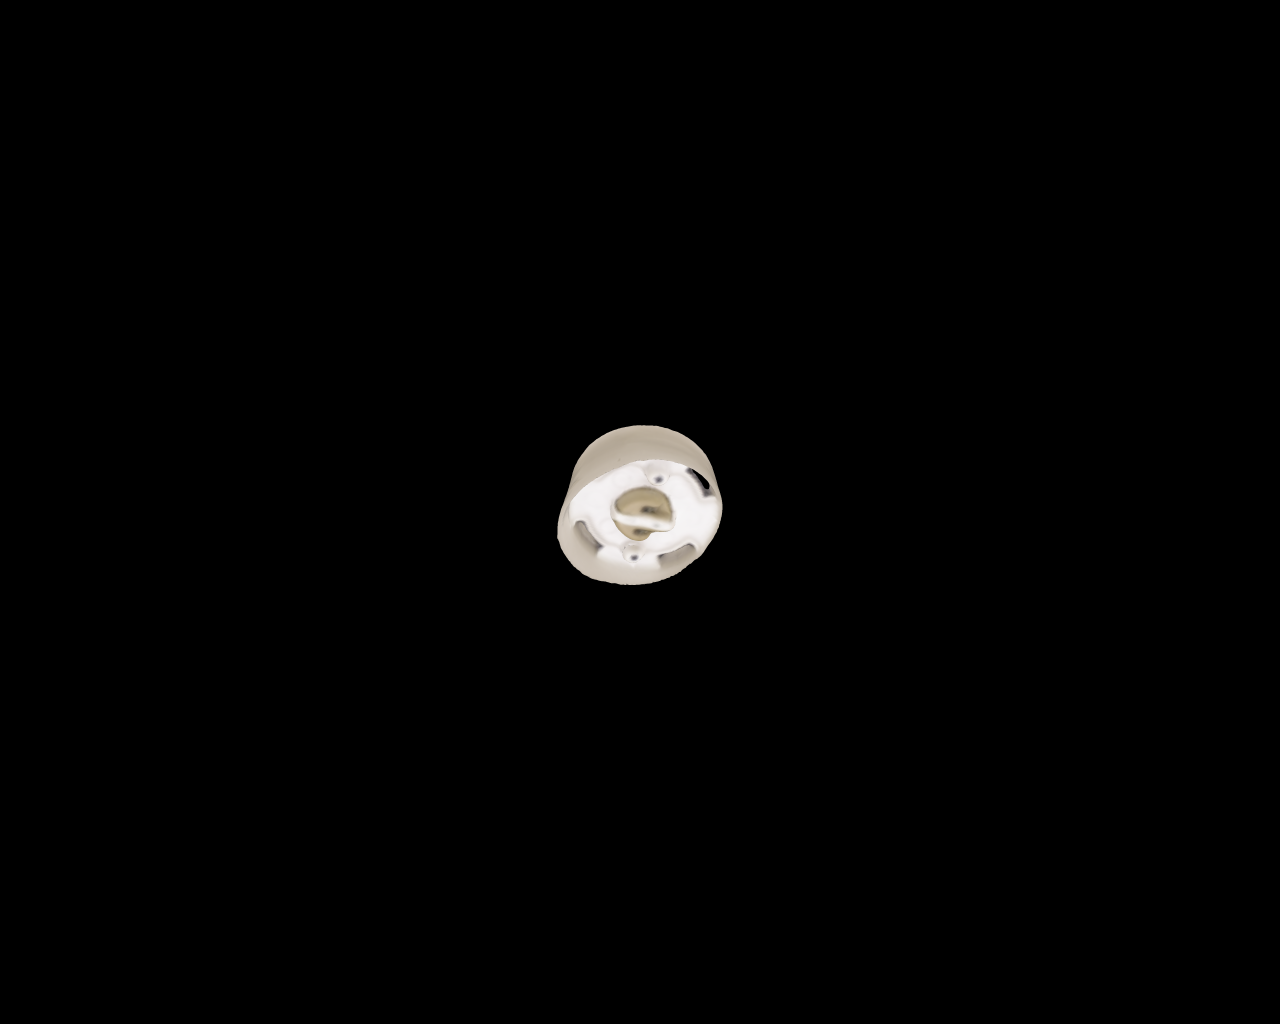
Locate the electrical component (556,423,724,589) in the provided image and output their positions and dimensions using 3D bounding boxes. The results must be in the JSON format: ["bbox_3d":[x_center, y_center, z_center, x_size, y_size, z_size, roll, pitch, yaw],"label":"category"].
[{"bbox_3d":[0.001,-0.003,0.650,0.099,0.099,0.064,0,36,0],"label":"electrical component"}]
